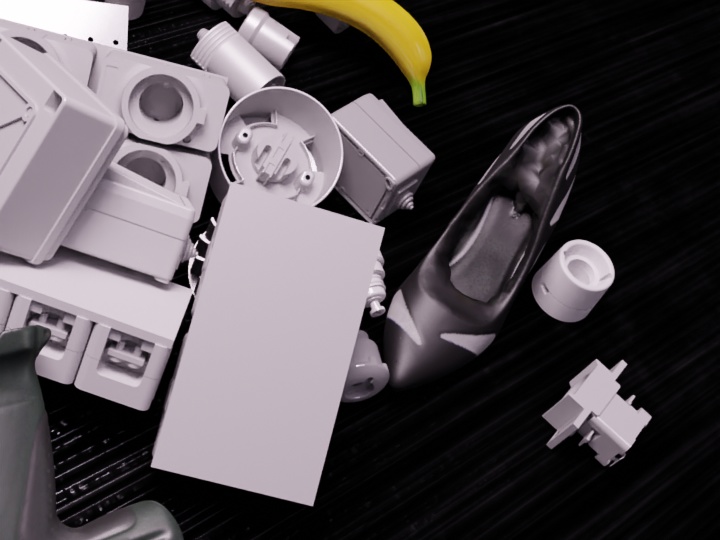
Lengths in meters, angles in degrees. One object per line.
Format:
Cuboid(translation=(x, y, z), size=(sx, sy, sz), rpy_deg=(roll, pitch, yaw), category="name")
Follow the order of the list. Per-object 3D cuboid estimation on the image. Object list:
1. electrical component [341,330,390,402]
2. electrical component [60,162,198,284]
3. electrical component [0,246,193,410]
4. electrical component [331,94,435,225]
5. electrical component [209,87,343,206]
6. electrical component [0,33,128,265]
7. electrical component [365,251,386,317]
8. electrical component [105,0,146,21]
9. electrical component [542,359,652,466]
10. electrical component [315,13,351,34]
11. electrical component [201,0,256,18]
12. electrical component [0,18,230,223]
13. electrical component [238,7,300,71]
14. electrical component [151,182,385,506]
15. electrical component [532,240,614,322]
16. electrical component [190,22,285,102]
Cuboid(translation=(-0.008, 0.062, 0.783), size=(0.048, 0.048, 0.062), rpy_deg=(0, 52, -22), category="electrical component")
Cuboid(translation=(-0.153, -0.035, 0.734), size=(0.096, 0.062, 0.061), rpy_deg=(20, 96, -17), category="electrical component")
Cuboid(translation=(-0.195, 0.030, 0.702), size=(0.150, 0.061, 0.089), rpy_deg=(21, 18, -8), category="electrical component")
Cuboid(translation=(0.016, -0.088, 0.882), size=(0.096, 0.061, 0.061), rpy_deg=(46, 53, 12), category="electrical component")
Cuboid(translation=(-0.068, -0.085, 0.841), size=(0.099, 0.064, 0.099), rpy_deg=(11, 65, -24), category="electrical component")
Cuboid(translation=(-0.217, -0.078, 0.685), size=(0.109, 0.108, 0.056), rpy_deg=(41, 11, 37), category="electrical component")
Cuboid(translation=(0.000, 0.000, 0.830), size=(0.040, 0.040, 0.078), rpy_deg=(-9, 62, -27), category="electrical component")
Cuboid(translation=(-0.197, -0.240, 0.911), size=(0.040, 0.046, 0.040), rpy_deg=(11, 54, -15), category="electrical component")
Cuboid(translation=(0.184, 0.112, 0.826), size=(0.064, 0.042, 0.081), rpy_deg=(43, 53, 8), category="electrical component")
Cuboid(translation=(-0.031, -0.249, 0.987), size=(0.065, 0.044, 0.044), rpy_deg=(46, 53, 6), category="electrical component")
Cuboid(translation=(-0.124, -0.253, 0.950), size=(0.081, 0.043, 0.043), rpy_deg=(41, 53, 8), category="electrical component")
Cuboid(translation=(-0.197, -0.107, 0.774), size=(0.186, 0.105, 0.060), rpy_deg=(13, 14, -13), category="electrical component")
Cuboid(translation=(-0.081, -0.200, 0.935), size=(0.046, 0.040, 0.040), rpy_deg=(32, 52, -5), category="electrical component")
Cuboid(translation=(-0.063, 0.049, 0.716), size=(0.105, 0.060, 0.186), rpy_deg=(16, 82, -11), category="electrical component")
Cuboid(translation=(0.178, 0.008, 0.890), size=(0.055, 0.047, 0.055), rpy_deg=(10, 54, -15), category="electrical component")
Cuboid(translation=(-0.106, -0.173, 0.903), size=(0.081, 0.043, 0.043), rpy_deg=(44, 53, 11), category="electrical component")
